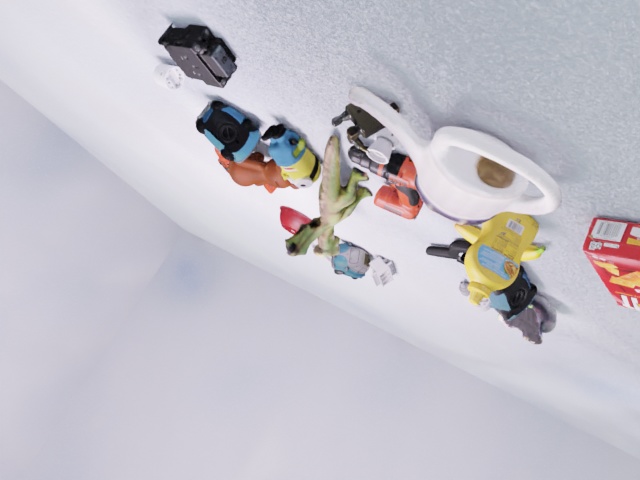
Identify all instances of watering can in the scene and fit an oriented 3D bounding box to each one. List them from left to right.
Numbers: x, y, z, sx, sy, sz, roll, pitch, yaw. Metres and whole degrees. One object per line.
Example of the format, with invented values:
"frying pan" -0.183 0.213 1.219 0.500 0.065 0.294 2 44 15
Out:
"watering can" 0.199 -0.123 0.813 0.348 0.105 0.221 28 167 7

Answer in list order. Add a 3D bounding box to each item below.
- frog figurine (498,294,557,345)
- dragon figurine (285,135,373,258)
"frog figurine" 0.529 0.178 1.309 0.138 0.121 0.161 14 -163 25
"dragon figurine" 0.004 -0.060 1.195 0.123 0.245 0.404 29 169 22
